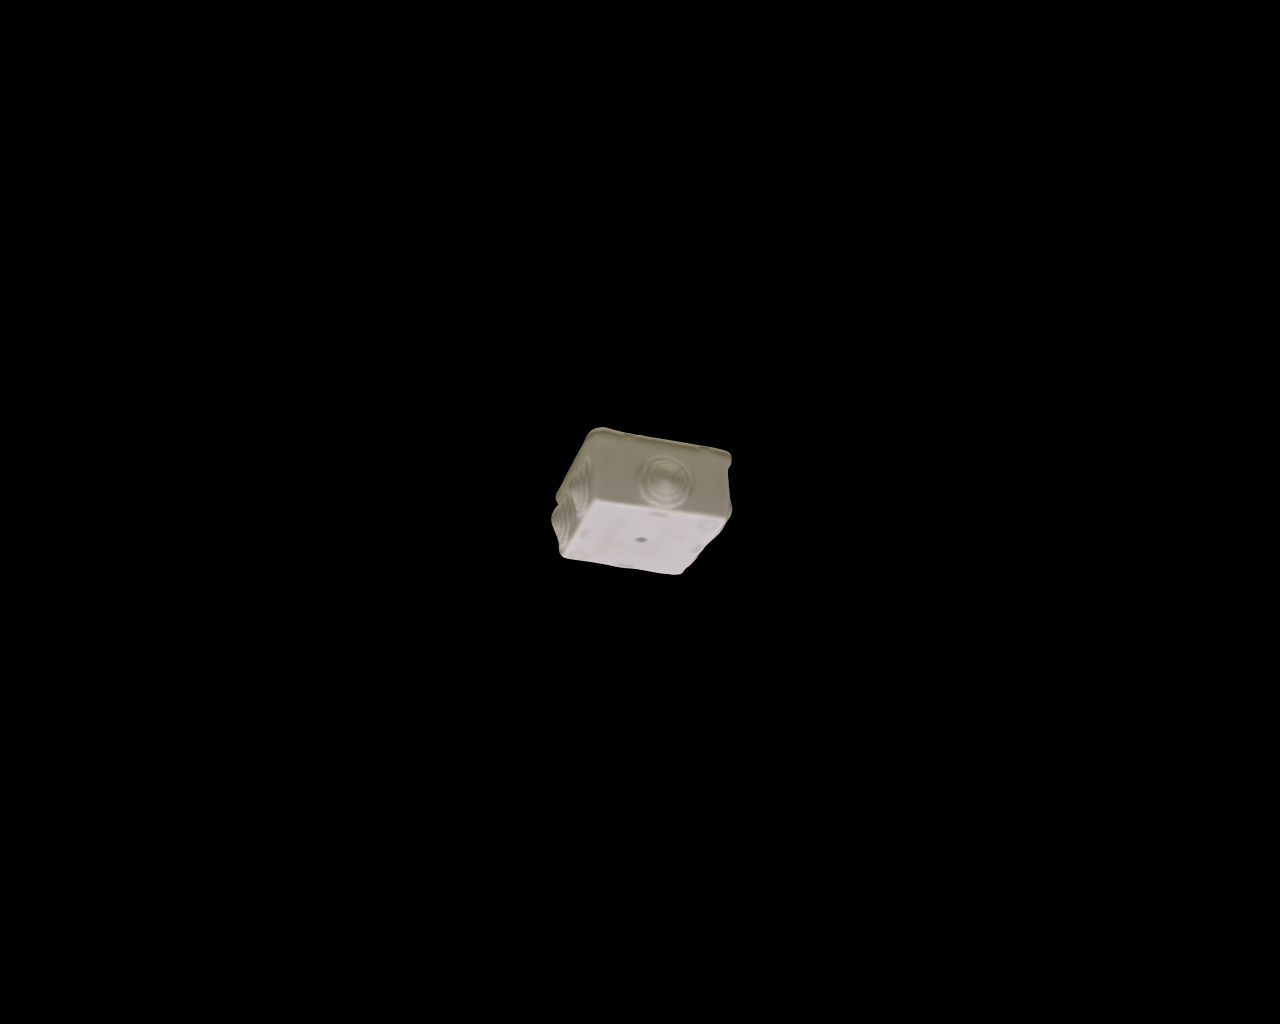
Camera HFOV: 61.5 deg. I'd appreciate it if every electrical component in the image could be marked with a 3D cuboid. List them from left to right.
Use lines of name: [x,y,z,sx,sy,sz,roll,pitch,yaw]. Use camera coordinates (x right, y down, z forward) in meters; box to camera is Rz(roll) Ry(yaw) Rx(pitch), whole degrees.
electrical component: [0.001,-0.003,0.650,0.100,0.048,0.099,9,-30,-17]
